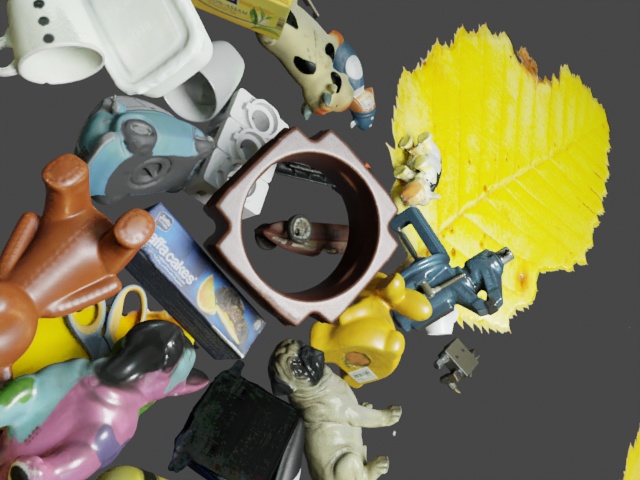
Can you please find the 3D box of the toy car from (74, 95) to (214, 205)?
[{"bbox_3d":[-0.203,-0.110,0.597,0.161,0.109,0.103,-18,69,-53],"label":"toy car"}]

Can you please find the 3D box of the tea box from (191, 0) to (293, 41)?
[{"bbox_3d":[-0.115,-0.351,0.716,0.169,0.068,0.098,20,65,-12],"label":"tea box"}]

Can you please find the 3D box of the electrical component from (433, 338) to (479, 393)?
[{"bbox_3d":[0.255,0.232,1.000,0.078,0.045,0.102,44,44,8],"label":"electrical component"}]

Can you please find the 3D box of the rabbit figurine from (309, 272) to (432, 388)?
[{"bbox_3d":[0.075,0.107,0.797,0.122,0.162,0.173,39,37,-17],"label":"rabbit figurine"}]

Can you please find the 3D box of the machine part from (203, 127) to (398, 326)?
[{"bbox_3d":[-0.022,-0.015,0.645,0.201,0.087,0.201,-48,109,-16],"label":"machine part"}]

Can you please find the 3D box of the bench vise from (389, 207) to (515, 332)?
[{"bbox_3d":[0.192,0.032,0.898,0.128,0.223,0.241,18,39,-58],"label":"bench vise"}]

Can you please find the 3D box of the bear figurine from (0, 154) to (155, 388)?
[{"bbox_3d":[-0.264,0.034,0.488,0.120,0.132,0.196,41,47,-2],"label":"bear figurine"}]

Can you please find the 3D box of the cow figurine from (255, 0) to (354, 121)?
[{"bbox_3d":[-0.019,-0.274,0.823,0.194,0.085,0.127,43,56,-25],"label":"cow figurine"}]

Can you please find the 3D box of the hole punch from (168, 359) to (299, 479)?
[{"bbox_3d":[-0.102,0.230,0.636,0.116,0.092,0.142,32,58,-1],"label":"hole punch"}]

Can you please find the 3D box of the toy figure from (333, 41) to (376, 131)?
[{"bbox_3d":[0.055,-0.258,0.913,0.064,0.058,0.154,-30,107,-4],"label":"toy figure"}]

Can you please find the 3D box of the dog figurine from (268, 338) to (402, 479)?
[{"bbox_3d":[-0.010,0.242,0.714,0.190,0.121,0.172,34,53,-18],"label":"dog figurine"}]

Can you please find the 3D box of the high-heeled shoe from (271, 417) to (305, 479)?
[{"bbox_3d":[-0.021,0.355,0.657,0.145,0.086,0.248,25,81,-16],"label":"high-heeled shoe"}]

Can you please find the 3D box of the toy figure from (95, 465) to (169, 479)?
[{"bbox_3d":[-0.159,0.289,0.558,0.180,0.082,0.089,24,53,-33],"label":"toy figure"}]

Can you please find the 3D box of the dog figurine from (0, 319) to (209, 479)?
[{"bbox_3d":[-0.209,0.164,0.503,0.109,0.191,0.219,39,27,17],"label":"dog figurine"}]

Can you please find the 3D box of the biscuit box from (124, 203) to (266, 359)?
[{"bbox_3d":[-0.153,0.053,0.630,0.202,0.063,0.059,53,49,-22],"label":"biscuit box"}]

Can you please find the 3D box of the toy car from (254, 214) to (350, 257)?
[{"bbox_3d":[-0.002,-0.002,0.772,0.202,0.089,0.053,2,83,-44],"label":"toy car"}]

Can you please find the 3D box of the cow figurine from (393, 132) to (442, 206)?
[{"bbox_3d":[0.187,-0.112,0.990,0.098,0.068,0.167,46,44,-36],"label":"cow figurine"}]

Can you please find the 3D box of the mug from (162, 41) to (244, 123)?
[{"bbox_3d":[-0.153,-0.219,0.693,0.109,0.081,0.107,45,42,-13],"label":"mug"}]

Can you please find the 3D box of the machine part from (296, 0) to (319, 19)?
[{"bbox_3d":[-0.069,-0.449,0.820,0.243,0.079,0.079,56,48,-19],"label":"machine part"}]
